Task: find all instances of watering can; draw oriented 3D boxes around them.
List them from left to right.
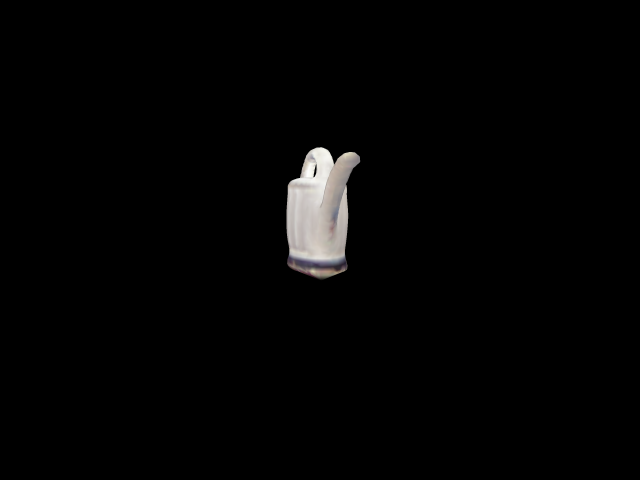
[{"bbox_3d":[0.003,-0.043,0.850,0.104,0.223,0.349,-1,6,-11],"label":"watering can"}]
